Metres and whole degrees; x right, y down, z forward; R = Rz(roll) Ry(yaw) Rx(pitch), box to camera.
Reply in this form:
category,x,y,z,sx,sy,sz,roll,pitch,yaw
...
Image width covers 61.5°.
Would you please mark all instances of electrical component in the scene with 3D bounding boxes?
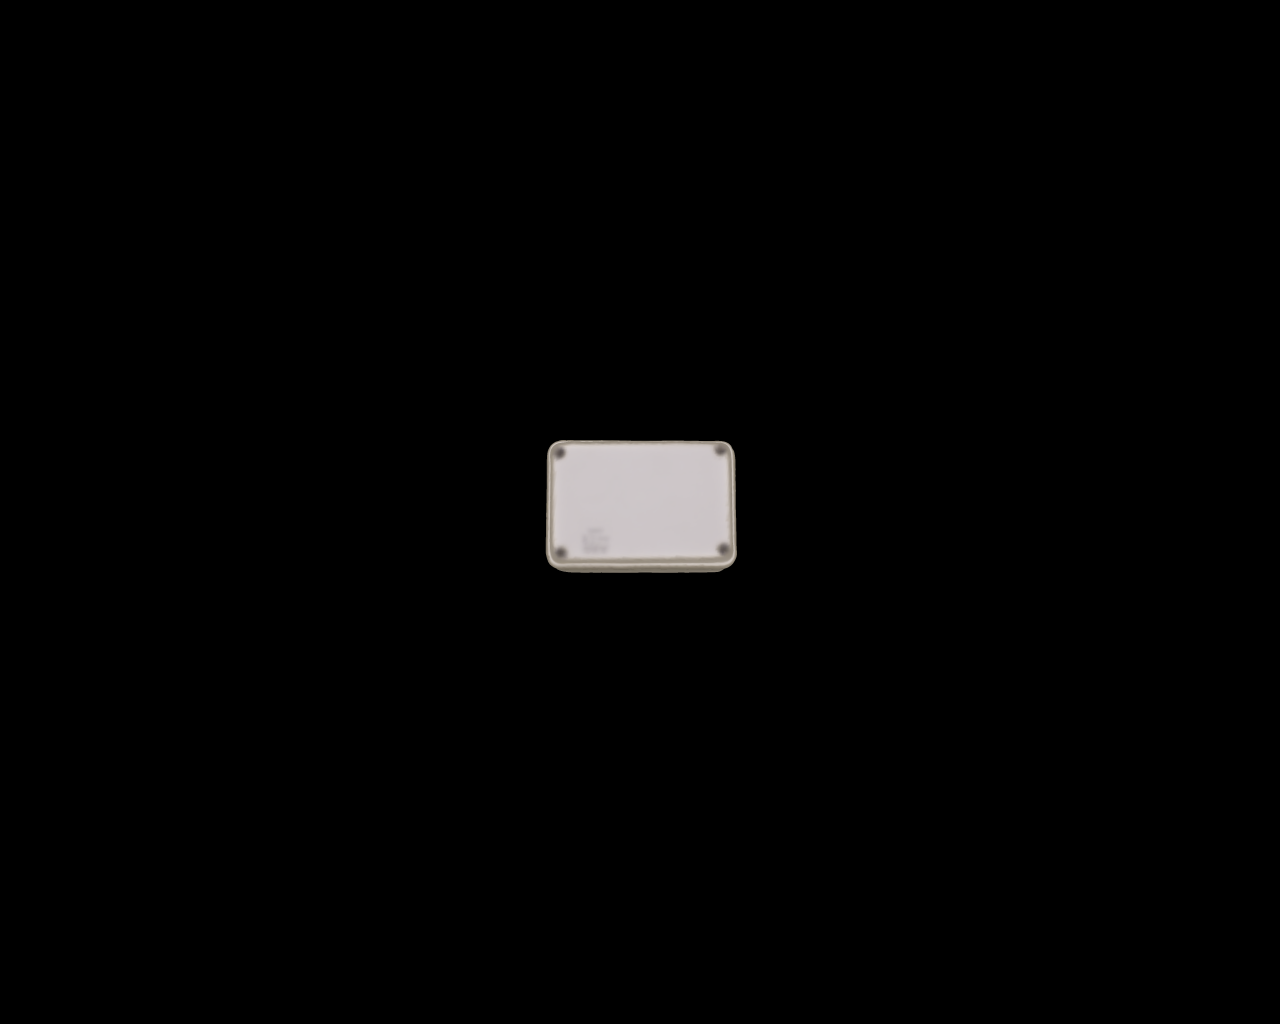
category,x,y,z,sx,sy,sz,roll,pitch,yaw
electrical component,0.001,-0.003,0.650,0.113,0.078,0.057,0,-9,0
